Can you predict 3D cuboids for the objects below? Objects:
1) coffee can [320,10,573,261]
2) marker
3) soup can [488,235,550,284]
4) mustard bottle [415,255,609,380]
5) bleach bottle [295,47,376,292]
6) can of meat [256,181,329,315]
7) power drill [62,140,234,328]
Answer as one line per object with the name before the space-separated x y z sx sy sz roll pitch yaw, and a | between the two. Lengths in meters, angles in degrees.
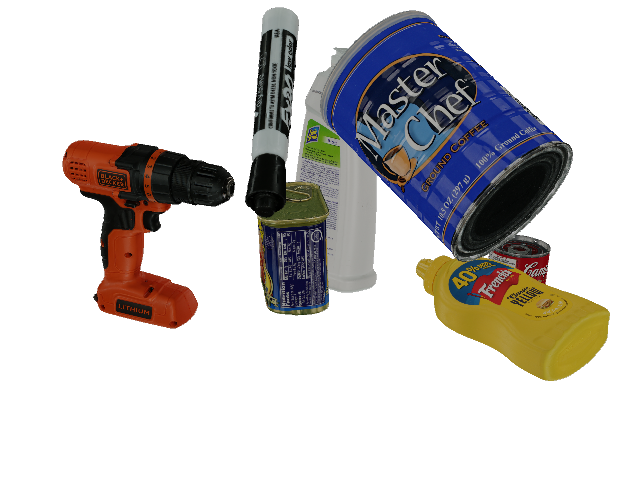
coffee can | 0.082 -0.070 0.713 0.140 0.103 0.102 48 25 24
marker | -0.023 -0.063 0.518 0.020 0.121 0.020 2 -33 1
soup can | 0.221 0.052 1.212 0.068 0.102 0.068 3 19 -1
mustard bottle | 0.164 0.060 0.994 0.096 0.058 0.192 -28 38 -33
bleach bottle | 0.022 -0.078 1.144 0.103 0.251 0.067 18 19 38
can of meat | -0.024 0.006 0.886 0.057 0.084 0.102 -5 20 -6
power drill | -0.168 -0.006 1.078 0.185 0.188 0.057 12 29 22
